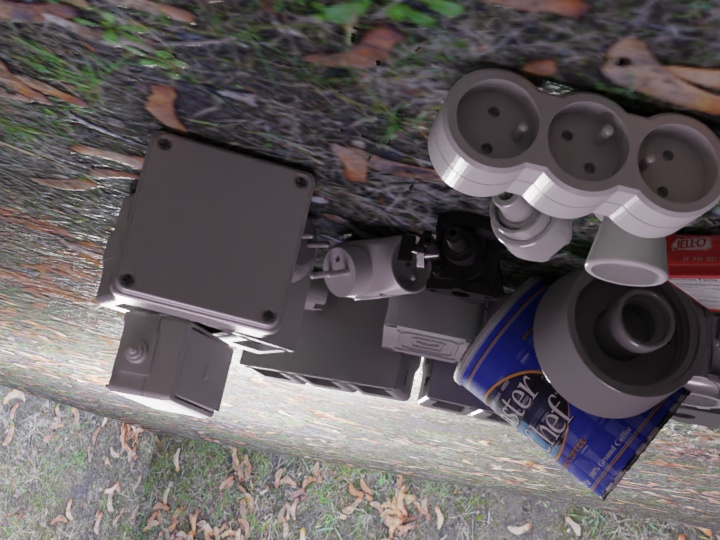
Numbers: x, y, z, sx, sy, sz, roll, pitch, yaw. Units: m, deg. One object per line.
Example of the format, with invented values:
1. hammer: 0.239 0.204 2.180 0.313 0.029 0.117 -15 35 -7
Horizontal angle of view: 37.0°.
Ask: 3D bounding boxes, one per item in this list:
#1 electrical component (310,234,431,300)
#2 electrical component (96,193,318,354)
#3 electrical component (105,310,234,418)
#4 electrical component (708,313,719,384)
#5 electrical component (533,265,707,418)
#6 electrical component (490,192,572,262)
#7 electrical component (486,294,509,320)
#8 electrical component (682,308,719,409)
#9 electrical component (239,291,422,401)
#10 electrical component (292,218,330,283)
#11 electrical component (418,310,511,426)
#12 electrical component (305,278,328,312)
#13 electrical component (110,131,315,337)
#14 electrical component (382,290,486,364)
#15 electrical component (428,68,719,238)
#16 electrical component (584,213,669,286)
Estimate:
1. electrical component: 0.000 0.000 0.794 0.079 0.044 0.077 -8 -178 -40
2. electrical component: -0.120 0.003 0.845 0.150 0.089 0.062 20 164 -29
3. electrical component: -0.142 0.071 0.808 0.061 0.061 0.096 7 165 19
4. electrical component: 0.290 0.054 0.708 0.100 0.048 0.100 -1 -177 -11
5. electrical component: 0.176 0.040 0.713 0.108 0.108 0.060 14 159 -8
6. electrical component: 0.096 -0.033 0.622 0.043 0.043 0.062 3 162 31
7. electrical component: 0.131 0.051 0.903 0.055 0.047 0.055 12 166 3
8. electrical component: 0.264 0.072 0.842 0.150 0.061 0.089 1 162 37
9. electrical component: -0.022 0.062 0.987 0.150 0.089 0.061 7 165 20
10. electrical component: -0.059 -0.022 0.787 0.079 0.044 0.077 1 162 37
11. electrical component: 0.136 0.092 0.970 0.150 0.089 0.061 13 166 -4
12. electrical component: -0.055 0.017 0.946 0.046 0.040 0.040 11 167 -21
13. electrical component: -0.095 -0.021 0.697 0.109 0.108 0.056 15 168 -10
14. electrical component: 0.061 0.034 0.879 0.078 0.057 0.113 11 166 3
15. electrical component: 0.101 -0.051 0.530 0.138 0.052 0.073 13 166 -4
16. electrical component: 0.149 -0.024 0.588 0.045 0.055 0.045 12 166 3
